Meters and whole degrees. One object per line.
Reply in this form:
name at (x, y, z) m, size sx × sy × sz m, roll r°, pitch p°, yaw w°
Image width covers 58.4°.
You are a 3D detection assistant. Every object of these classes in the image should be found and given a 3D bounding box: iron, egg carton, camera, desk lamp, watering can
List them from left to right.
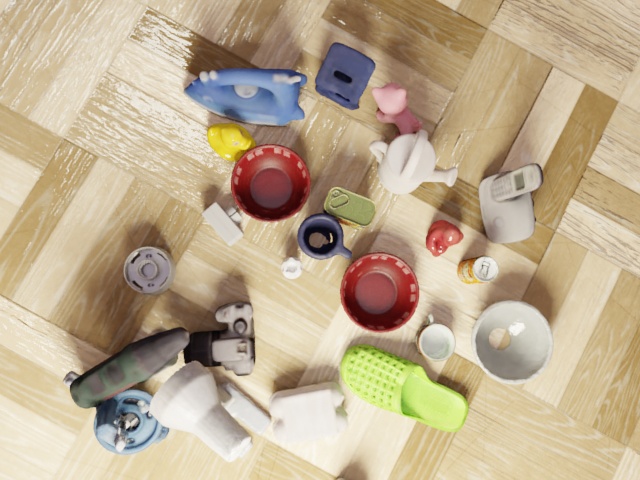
desk lamp at (-0.191, 0.316, 1.041) m, size 0.203 × 0.213 × 0.118 m, roll 39°, pitch 83°, yaw 1°
camera at (-0.195, 0.194, 1.111) m, size 0.137 × 0.100 × 0.143 m, roll -3°, pitch 84°, yaw -4°
iron at (-0.154, -0.308, 1.148) m, size 0.258 × 0.141 × 0.119 m, roll 3°, pitch 84°, yaw -4°
egg carton at (-0.022, 0.340, 1.123) m, size 0.150 × 0.069 × 0.107 m, roll -11°, pitch 85°, yaw -5°
watering can at (0.185, -0.157, 1.129) m, size 0.173 × 0.194 × 0.101 m, roll 2°, pitch 84°, yaw -3°

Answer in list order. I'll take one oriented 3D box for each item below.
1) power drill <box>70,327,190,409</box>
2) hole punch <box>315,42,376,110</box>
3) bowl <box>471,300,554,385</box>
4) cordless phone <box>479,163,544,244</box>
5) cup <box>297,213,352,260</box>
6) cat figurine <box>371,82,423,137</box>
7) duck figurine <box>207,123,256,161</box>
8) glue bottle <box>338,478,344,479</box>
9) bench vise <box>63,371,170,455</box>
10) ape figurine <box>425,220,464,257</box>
power drill at (-0.327, 0.221, 1.045) m, size 0.230 × 0.208 × 0.075 m, roll -31°, pitch 86°, yaw -6°
hole punch at (0.052, -0.339, 1.191) m, size 0.108 × 0.091 × 0.101 m, roll 27°, pitch 83°, yaw -1°
bowl at (0.379, 0.205, 1.163) m, size 0.167 × 0.074 × 0.167 m, roll 0°, pitch 84°, yaw -4°
cordless phone at (0.392, -0.073, 1.139) m, size 0.094 × 0.185 × 0.147 m, roll -10°, pitch 84°, yaw -5°
cup at (0.011, 0.004, 1.149) m, size 0.118 × 0.095 × 0.092 m, roll 32°, pitch 83°, yaw 0°
cat figurine at (0.162, -0.270, 1.178) m, size 0.067 × 0.117 × 0.128 m, roll -44°, pitch 88°, yaw -7°
duck figurine at (-0.182, -0.208, 1.163) m, size 0.104 × 0.086 × 0.077 m, roll 25°, pitch 83°, yaw -1°
glue bottle at (0.066, 0.495, 1.061) m, size 0.078 × 0.173 × 0.037 m, roll 30°, pitch 83°, yaw 0°
bench vise at (-0.382, 0.319, 1.025) m, size 0.207 × 0.219 × 0.121 m, roll 17°, pitch 83°, yaw -2°
ape figurine at (0.258, -0.006, 1.169) m, size 0.078 × 0.092 × 0.076 m, roll -2°, pitch 84°, yaw -4°
